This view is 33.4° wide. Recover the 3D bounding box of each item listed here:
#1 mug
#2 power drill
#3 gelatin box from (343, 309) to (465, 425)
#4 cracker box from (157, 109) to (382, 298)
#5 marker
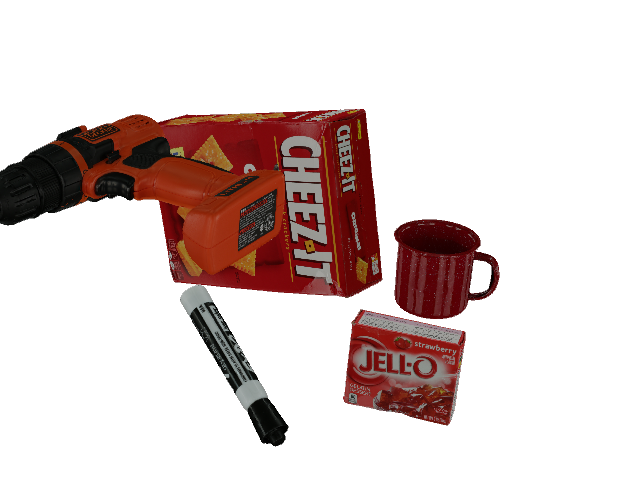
[{"bbox_3d":[0.135,0.034,1.159,0.117,0.081,0.093,8,26,10],"label":"mug"},{"bbox_3d":[-0.136,-0.036,0.810,0.188,0.057,0.184,21,33,26],"label":"power drill"},{"bbox_3d":[0.066,0.101,0.847,0.089,0.073,0.030,11,23,13],"label":"gelatin box"},{"bbox_3d":[-0.056,-0.037,1.010,0.214,0.164,0.071,3,18,34],"label":"cracker box"},{"bbox_3d":[-0.054,0.079,0.674,0.020,0.121,0.020,-25,-31,-16],"label":"marker"}]
